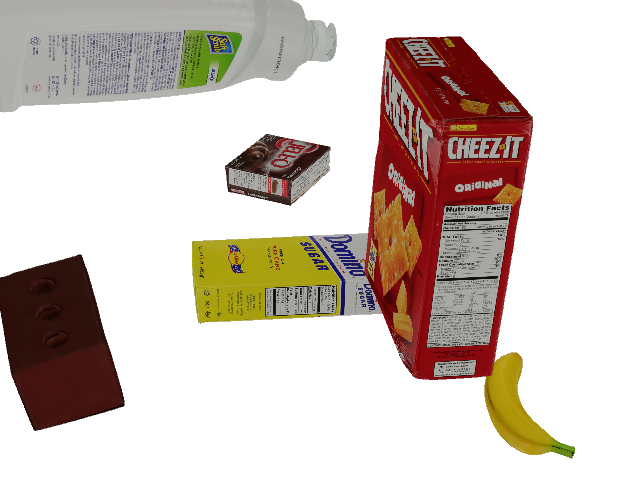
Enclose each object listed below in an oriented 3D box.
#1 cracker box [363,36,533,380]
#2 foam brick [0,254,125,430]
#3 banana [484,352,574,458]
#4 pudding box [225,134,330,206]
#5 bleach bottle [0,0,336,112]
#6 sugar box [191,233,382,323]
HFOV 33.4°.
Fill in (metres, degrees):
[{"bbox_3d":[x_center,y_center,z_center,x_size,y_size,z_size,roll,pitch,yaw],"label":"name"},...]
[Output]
[{"bbox_3d":[0.087,-0.027,0.811,0.072,0.214,0.164,-3,30,-11],"label":"cracker box"},{"bbox_3d":[-0.147,0.057,0.599,0.053,0.051,0.078,-16,43,-13],"label":"foam brick"},{"bbox_3d":[0.216,0.182,1.187,0.069,0.037,0.198,11,25,-14],"label":"banana"},{"bbox_3d":[-0.050,-0.088,1.298,0.090,0.039,0.113,12,33,22],"label":"pudding box"},{"bbox_3d":[-0.114,-0.145,0.792,0.250,0.068,0.103,-1,-34,-16],"label":"bleach bottle"},{"bbox_3d":[-0.030,0.033,0.998,0.176,0.048,0.093,-5,29,-6],"label":"sugar box"}]
